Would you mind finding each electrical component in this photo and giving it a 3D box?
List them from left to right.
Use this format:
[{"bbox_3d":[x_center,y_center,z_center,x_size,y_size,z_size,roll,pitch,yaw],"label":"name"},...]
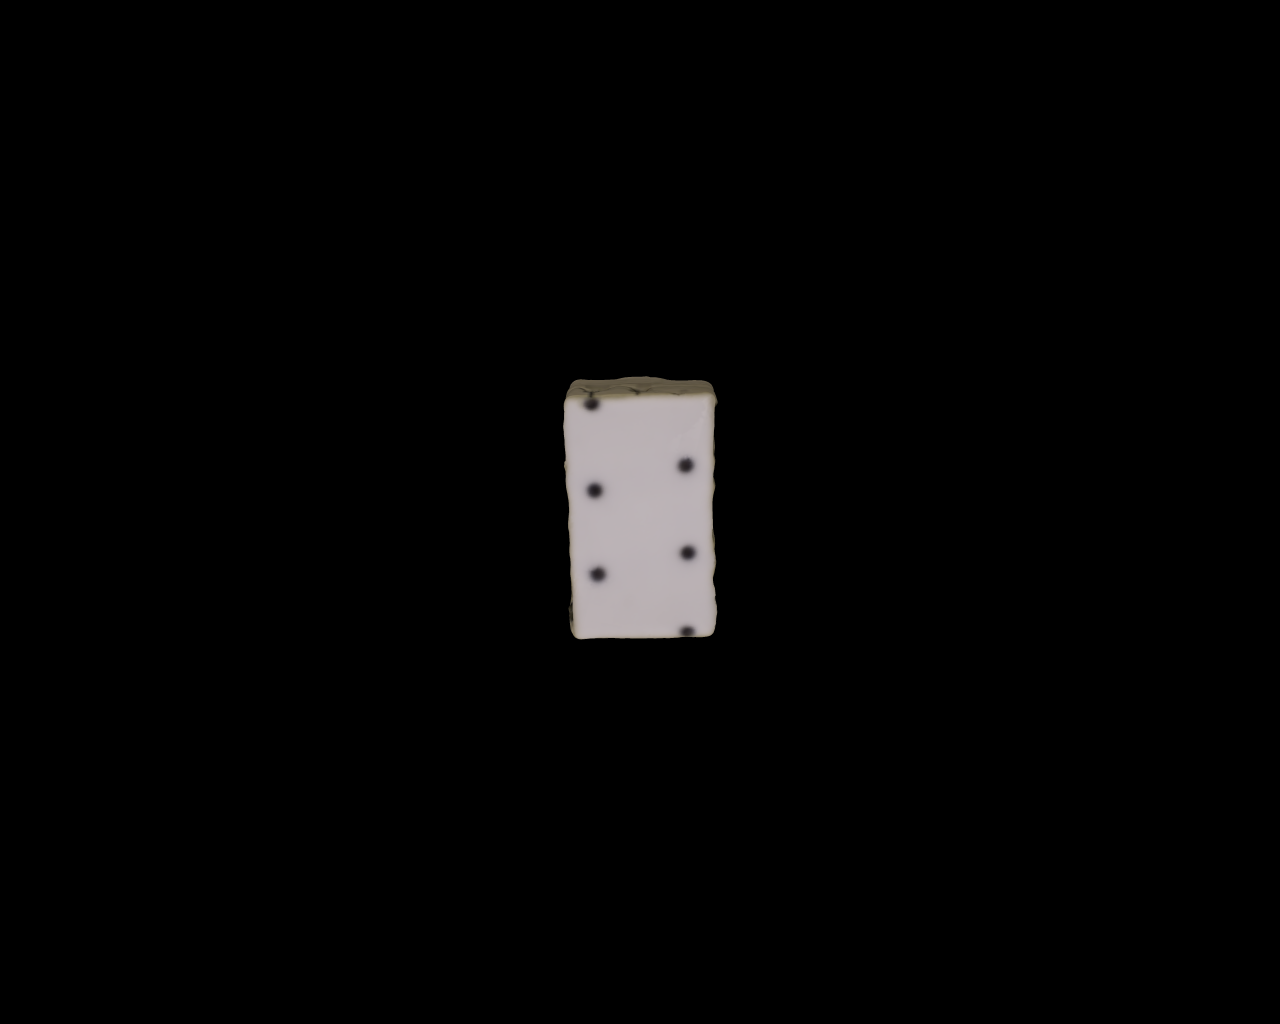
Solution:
[{"bbox_3d":[0.001,-0.003,0.650,0.089,0.150,0.062,0,16,0],"label":"electrical component"}]
